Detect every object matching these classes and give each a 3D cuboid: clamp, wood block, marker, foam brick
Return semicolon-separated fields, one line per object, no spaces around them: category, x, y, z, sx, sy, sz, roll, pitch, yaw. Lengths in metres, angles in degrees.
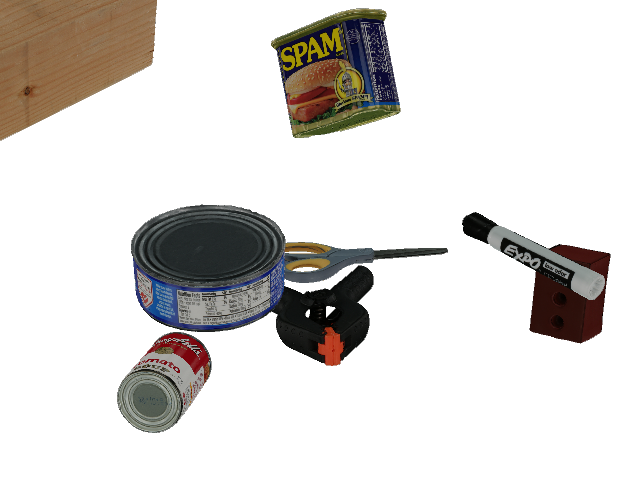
clamp;-0.012;0.061;0.931;0.120;0.039;0.171;-8;16;4
wood block;-0.243;-0.170;0.916;0.090;0.091;0.205;30;42;21
marker;0.148;0.009;0.761;0.020;0.020;0.121;0;23;-44
foam brick;0.229;0.048;0.979;0.053;0.078;0.051;12;18;33

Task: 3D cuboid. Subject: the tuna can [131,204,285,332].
tuna can;-0.062;0.015;0.600;0.086;0.034;0.086;1;31;-1

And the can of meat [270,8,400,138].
can of meat;0.013;-0.136;0.887;0.102;0.084;0.057;-12;-2;42

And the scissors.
scissors;0.041;0.024;1.178;0.202;0.016;0.096;3;24;4

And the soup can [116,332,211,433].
soup can;-0.156;0.141;1.069;0.068;0.068;0.102;0;16;11
